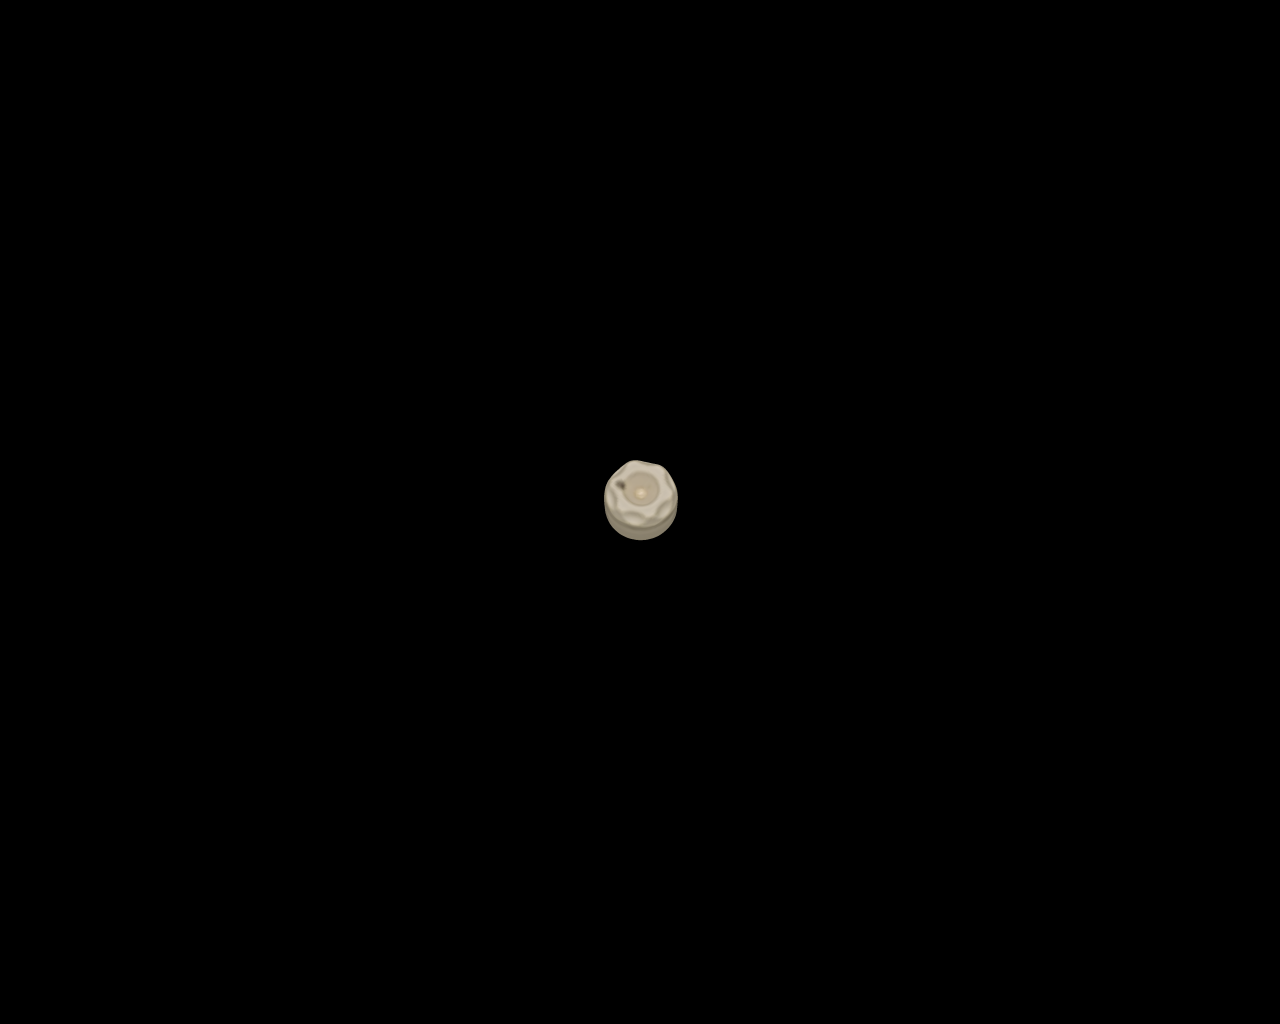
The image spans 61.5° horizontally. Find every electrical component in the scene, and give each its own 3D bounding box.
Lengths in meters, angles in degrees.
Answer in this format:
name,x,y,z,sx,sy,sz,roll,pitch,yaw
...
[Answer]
name,x,y,z,sx,sy,sz,roll,pitch,yaw
electrical component,0.001,-0.003,0.650,0.043,0.043,0.062,0,-22,0
